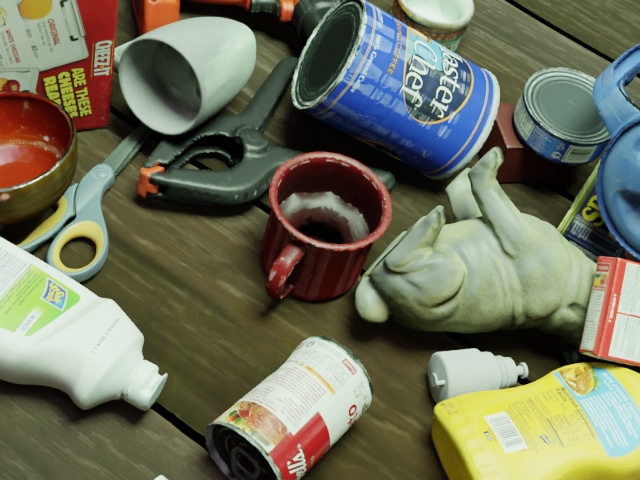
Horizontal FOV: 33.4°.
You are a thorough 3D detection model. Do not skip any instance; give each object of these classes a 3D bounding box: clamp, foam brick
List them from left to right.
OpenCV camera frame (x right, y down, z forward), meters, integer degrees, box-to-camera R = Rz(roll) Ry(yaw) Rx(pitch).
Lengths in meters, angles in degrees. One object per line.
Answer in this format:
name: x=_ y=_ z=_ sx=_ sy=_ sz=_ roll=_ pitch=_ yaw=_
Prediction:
clamp: x=-0.060 y=-0.082 z=0.889 sx=0.209 sy=0.036 sz=0.165 roll=-14 pitch=56 yaw=-27
foam brick: x=0.184 y=-0.086 z=0.943 sx=0.078 sy=0.051 sz=0.053 roll=-2 pitch=56 yaw=-16

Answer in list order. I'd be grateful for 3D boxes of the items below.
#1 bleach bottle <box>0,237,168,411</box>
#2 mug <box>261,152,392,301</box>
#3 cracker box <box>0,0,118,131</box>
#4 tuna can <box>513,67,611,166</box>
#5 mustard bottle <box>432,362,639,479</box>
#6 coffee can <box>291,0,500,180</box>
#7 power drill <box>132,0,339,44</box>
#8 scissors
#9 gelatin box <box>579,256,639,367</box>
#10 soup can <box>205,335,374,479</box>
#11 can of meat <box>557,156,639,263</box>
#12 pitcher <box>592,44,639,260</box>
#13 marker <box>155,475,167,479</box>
bleach bottle: x=-0.225 y=0.052 z=0.730 sx=0.251 sy=0.068 sz=0.102 roll=28 pitch=52 yaw=5
mug: x=-0.005 y=0.001 z=0.810 sx=0.093 sy=0.082 sz=0.117 roll=29 pitch=52 yaw=8
cracker box: x=-0.268 y=-0.149 z=0.806 sx=0.213 sy=0.164 sz=0.072 roll=-10 pitch=59 yaw=-21
tuna can: x=0.209 y=-0.105 z=0.907 sx=0.086 sy=0.034 sz=0.086 roll=7 pitch=54 yaw=-9
mustard bottle: x=0.182 y=0.134 z=0.753 sx=0.191 sy=0.058 sz=0.096 roll=-14 pitch=43 yaw=-14
coffee can: x=0.062 y=-0.124 z=0.880 sx=0.140 sy=0.103 sz=0.103 roll=25 pitch=47 yaw=-25
power drill: x=-0.070 y=-0.211 z=0.959 sx=0.187 sy=0.057 sz=0.184 roll=-3 pitch=41 yaw=-18
scissors: x=-0.164 y=-0.034 z=0.837 sx=0.096 sy=0.016 sz=0.201 roll=40 pitch=56 yaw=20
gelatin box: x=0.239 y=0.057 z=0.779 sx=0.089 sy=0.030 sz=0.073 roll=13 pitch=88 yaw=-18
soup can: x=-0.019 y=0.120 z=0.725 sx=0.068 sy=0.069 sz=0.102 roll=39 pitch=54 yaw=16
can of meat: x=0.248 y=-0.009 z=0.897 sx=0.084 sy=0.057 sz=0.102 roll=32 pitch=53 yaw=10
pitcher: x=0.316 y=-0.090 z=0.863 sx=0.145 sy=0.149 sz=0.242 roll=9 pitch=30 yaw=29
marker: x=-0.063 y=0.196 z=0.687 sx=0.121 sy=0.020 sz=0.020 roll=36 pitch=53 yaw=14
